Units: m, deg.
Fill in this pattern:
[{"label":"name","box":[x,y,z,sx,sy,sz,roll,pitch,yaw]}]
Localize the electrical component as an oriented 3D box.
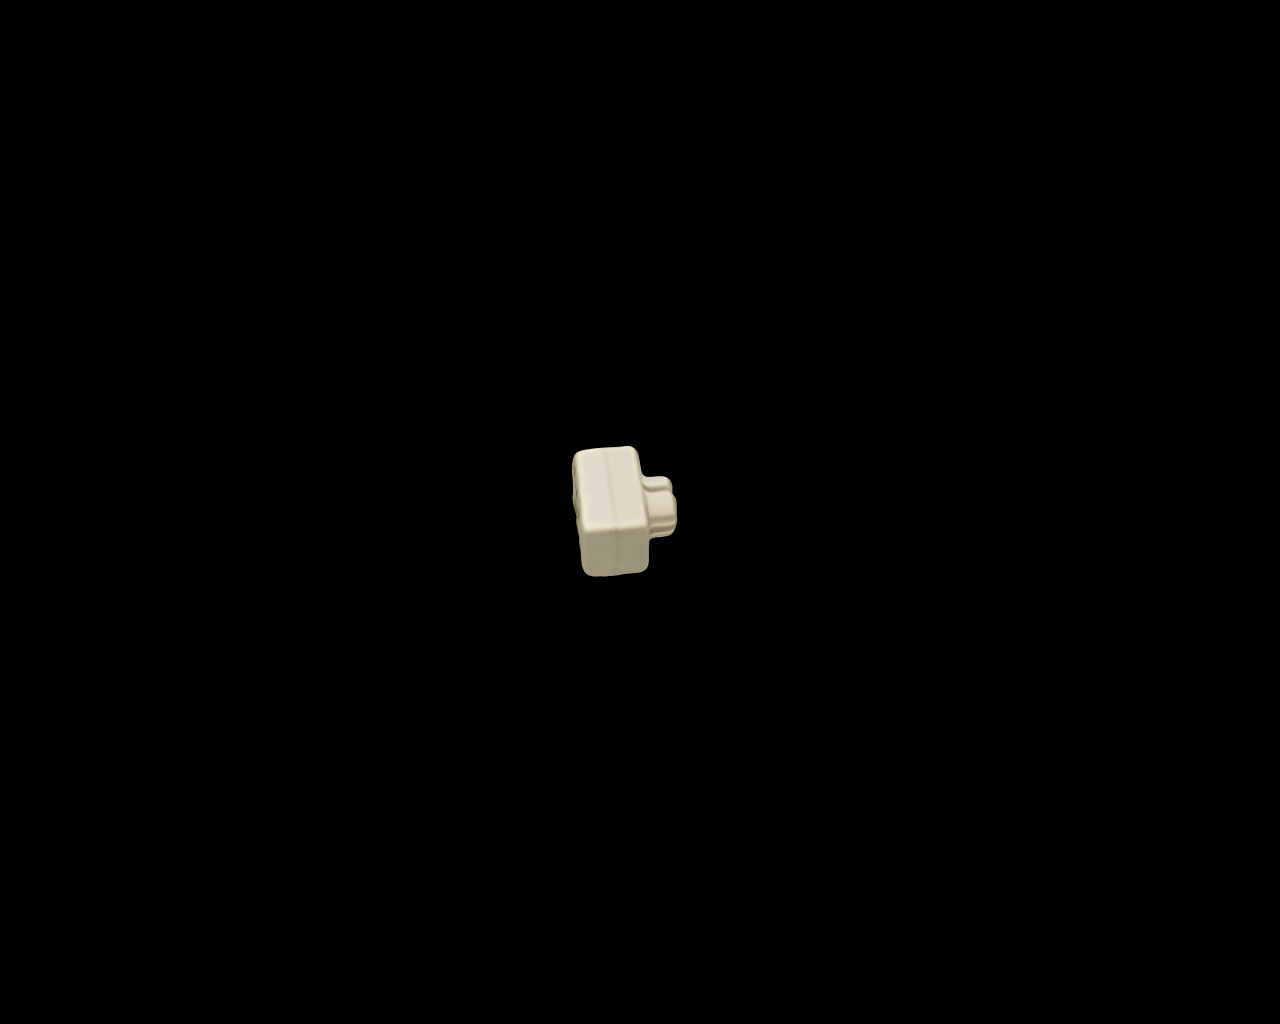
[{"label":"electrical component","box":[0.001,-0.003,0.650,0.077,0.066,0.047,-5,-39,-4]}]
